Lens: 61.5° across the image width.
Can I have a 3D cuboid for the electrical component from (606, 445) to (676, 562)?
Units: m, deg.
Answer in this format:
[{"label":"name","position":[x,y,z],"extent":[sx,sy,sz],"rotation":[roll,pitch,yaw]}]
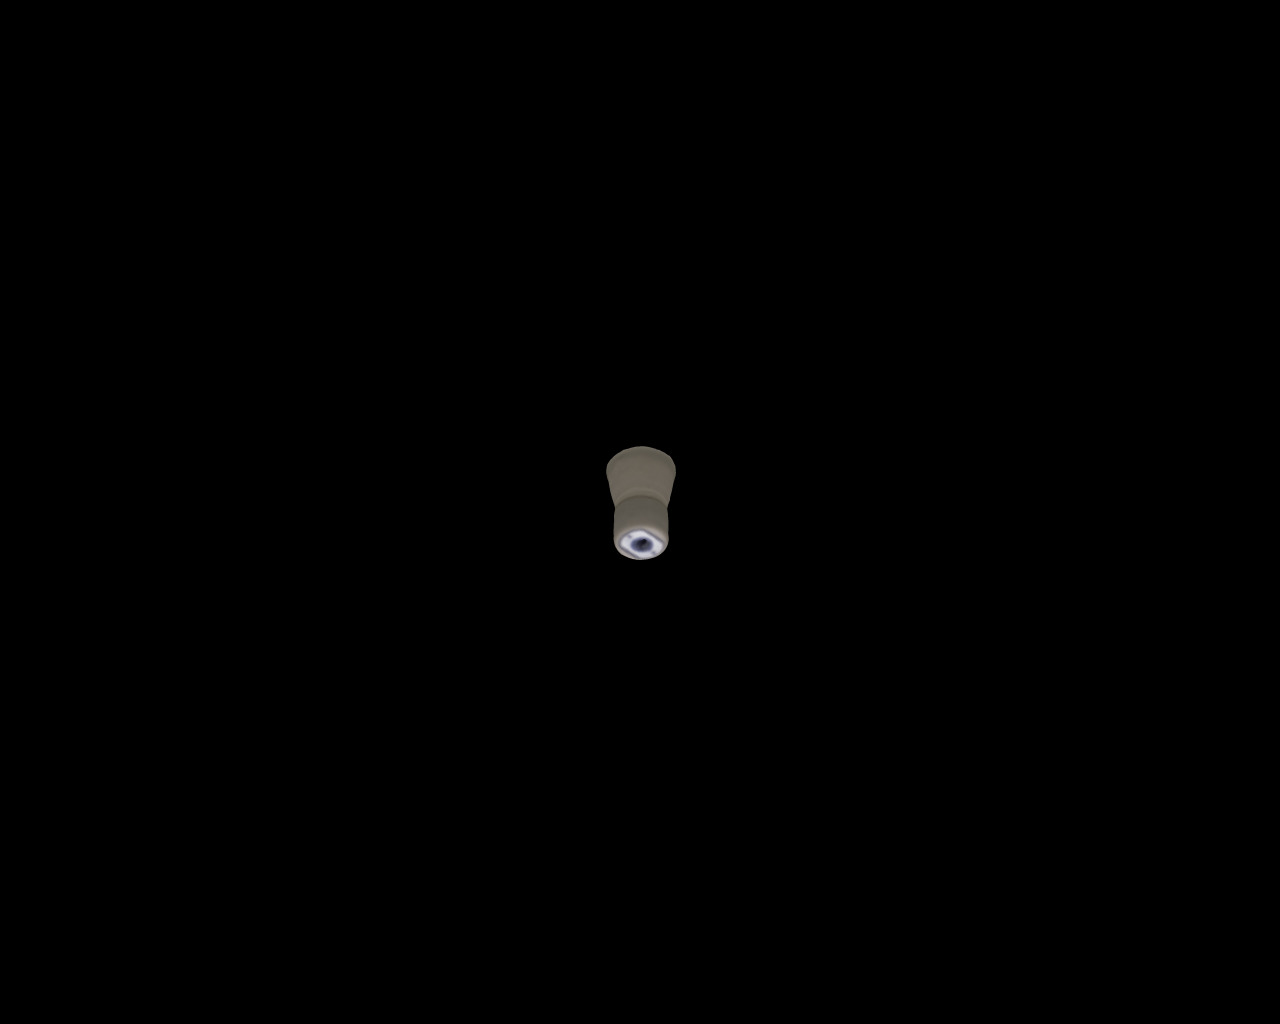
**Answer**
[{"label":"electrical component","position":[0.001,-0.003,0.650],"extent":[0.044,0.065,0.044],"rotation":[0,-42,0]}]
